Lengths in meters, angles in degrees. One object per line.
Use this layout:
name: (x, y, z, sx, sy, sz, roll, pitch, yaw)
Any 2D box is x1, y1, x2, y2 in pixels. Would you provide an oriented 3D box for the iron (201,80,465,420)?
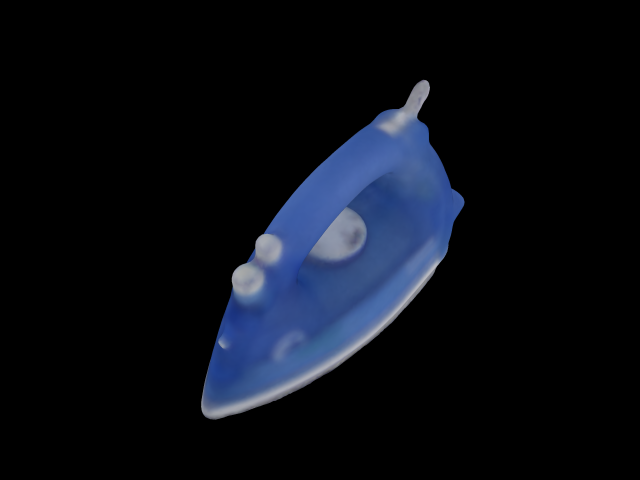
iron: (0.004, 0.001, 0.400, 0.118, 0.141, 0.259, 32, 58, 23)
